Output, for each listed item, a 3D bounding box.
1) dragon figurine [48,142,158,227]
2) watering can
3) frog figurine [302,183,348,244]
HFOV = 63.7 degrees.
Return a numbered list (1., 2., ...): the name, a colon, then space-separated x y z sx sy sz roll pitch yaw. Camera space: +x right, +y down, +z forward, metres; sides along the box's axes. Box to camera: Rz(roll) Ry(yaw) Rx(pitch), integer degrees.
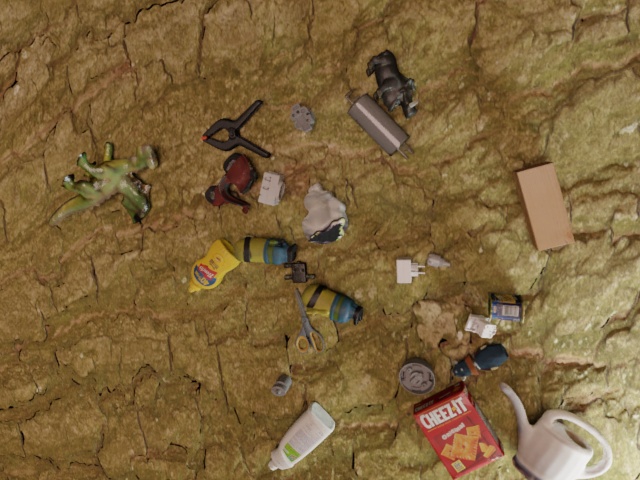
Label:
1. dragon figurine: -0.639 -0.141 1.576 0.242 0.123 0.406 37 104 -2
2. watering can: 0.592 0.537 1.377 0.348 0.105 0.222 29 104 6
3. frog figurine: 0.004 -0.073 1.452 0.136 0.121 0.163 -41 52 23
